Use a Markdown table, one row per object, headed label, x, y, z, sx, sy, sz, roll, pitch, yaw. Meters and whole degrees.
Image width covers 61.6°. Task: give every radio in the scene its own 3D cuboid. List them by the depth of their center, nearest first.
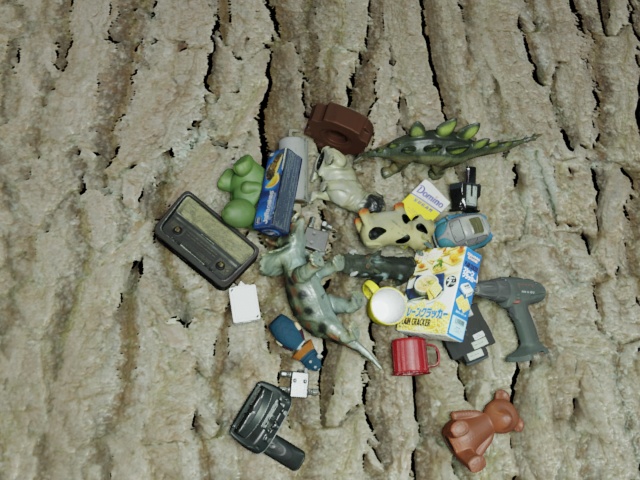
| label | x | y | z | sx | sy | sz | roll | pitch | yaw |
| --- | --- | --- | --- | --- | --- | --- | --- | --- | --- |
| radio | -0.269 | 0.007 | 1.267 | 0.229 | 0.073 | 0.131 | 39 | 72 | 3 |

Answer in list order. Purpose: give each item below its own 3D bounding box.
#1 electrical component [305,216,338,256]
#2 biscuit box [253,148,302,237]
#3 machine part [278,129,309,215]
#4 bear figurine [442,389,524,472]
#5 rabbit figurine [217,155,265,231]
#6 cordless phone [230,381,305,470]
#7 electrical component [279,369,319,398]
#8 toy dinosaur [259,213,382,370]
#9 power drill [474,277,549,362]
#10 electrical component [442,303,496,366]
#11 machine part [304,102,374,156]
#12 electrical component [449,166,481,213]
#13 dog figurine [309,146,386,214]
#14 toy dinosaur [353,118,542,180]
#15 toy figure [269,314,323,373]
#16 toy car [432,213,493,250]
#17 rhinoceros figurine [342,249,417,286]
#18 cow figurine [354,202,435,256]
| label | x | y | z | sx | sy | sz | roll | pitch | yaw |
| --- | --- | --- | --- | --- | --- | --- | --- | --- | --- |
| electrical component | -0.004 | -0.003 | 1.330 | 0.078 | 0.045 | 0.102 | 24 | 72 | -4 |
| biscuit box | -0.097 | -0.109 | 1.248 | 0.062 | 0.059 | 0.202 | 30 | 62 | -45 |
| machine part | -0.067 | -0.169 | 1.348 | 0.079 | 0.079 | 0.243 | 1 | 76 | -9 |
| bear figurine | 0.388 | 0.432 | 1.239 | 0.196 | 0.132 | 0.120 | -21 | 81 | -8 |
| rabbit figurine | -0.180 | -0.086 | 1.279 | 0.159 | 0.121 | 0.170 | 45 | 41 | -31 |
| cordless phone | -0.092 | 0.417 | 1.196 | 0.184 | 0.089 | 0.146 | 36 | 71 | -11 |
| electrical component | -0.048 | 0.332 | 1.244 | 0.094 | 0.021 | 0.063 | 8 | 73 | -7 |
| toy dinosaur | -0.012 | 0.139 | 1.250 | 0.131 | 0.192 | 0.404 | -26 | 95 | -50 |
| power drill | 0.475 | 0.191 | 1.320 | 0.232 | 0.086 | 0.207 | -6 | 75 | -34 |
| electrical component | 0.355 | 0.234 | 1.307 | 0.115 | 0.058 | 0.134 | -22 | 79 | 4 |
| machine part | 0.047 | -0.274 | 1.350 | 0.179 | 0.179 | 0.056 | 21 | 75 | -4 |
| electrical component | 0.380 | -0.130 | 1.405 | 0.075 | 0.048 | 0.119 | 0 | 88 | -32 |
| dog figurine | 0.081 | -0.143 | 1.366 | 0.190 | 0.121 | 0.172 | 15 | 76 | -20 |
| toy dinosaur | 0.314 | -0.230 | 1.366 | 0.472 | 0.198 | 0.105 | -7 | 79 | -10 |
| toy figure | -0.052 | 0.240 | 1.250 | 0.154 | 0.064 | 0.058 | 47 | 35 | 0 |
| toy car | 0.375 | -0.020 | 1.370 | 0.162 | 0.103 | 0.109 | -12 | 78 | -10 |
| rhinoceros figurine | 0.140 | 0.068 | 1.302 | 0.190 | 0.112 | 0.073 | 6 | 77 | -16 |
| cow figurine | 0.191 | -0.020 | 1.297 | 0.195 | 0.085 | 0.127 | -8 | 71 | -19 |
